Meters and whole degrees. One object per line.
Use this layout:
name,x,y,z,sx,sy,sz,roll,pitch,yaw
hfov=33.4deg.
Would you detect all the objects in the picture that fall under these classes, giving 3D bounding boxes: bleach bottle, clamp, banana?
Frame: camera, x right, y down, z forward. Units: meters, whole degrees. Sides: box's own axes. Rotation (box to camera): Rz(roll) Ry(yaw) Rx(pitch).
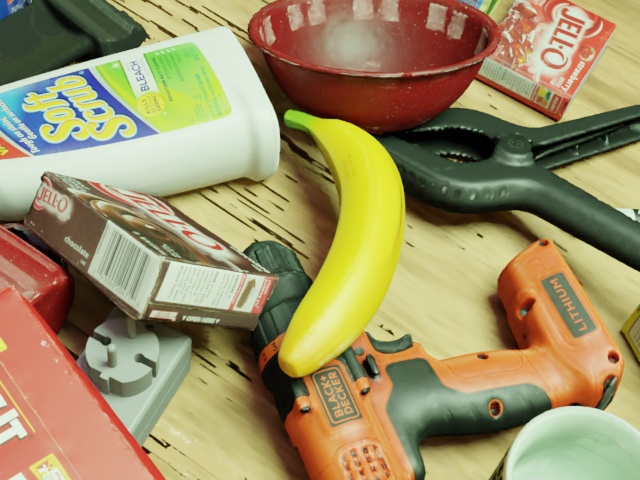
bleach bottle,-0.158,-0.053,0.642,0.250,0.068,0.103,-18,60,-16
clamp,0.128,-0.053,0.687,0.210,0.036,0.164,13,40,10
banana,0.014,-0.005,0.597,0.070,0.037,0.198,-10,45,10

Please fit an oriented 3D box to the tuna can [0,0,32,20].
tuna can,-0.239,-0.181,0.730,0.086,0.034,0.086,3,57,-5

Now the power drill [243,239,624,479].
power drill,0.058,0.059,0.603,0.187,0.057,0.184,-15,58,-15

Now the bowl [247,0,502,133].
bowl,0.034,-0.113,0.690,0.162,0.055,0.162,0,31,0

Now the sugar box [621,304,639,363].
sugar box,0.236,0.097,0.579,0.048,0.093,0.176,-15,61,-17

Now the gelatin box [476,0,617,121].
gelatin box,0.159,-0.136,0.757,0.073,0.030,0.089,30,58,12

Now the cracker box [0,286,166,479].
cracker box,-0.100,0.142,0.430,0.072,0.214,0.164,-31,66,-27

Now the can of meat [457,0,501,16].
can of meat,0.096,-0.201,0.776,0.084,0.057,0.102,27,58,7

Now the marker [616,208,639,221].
marker,0.218,-0.011,0.691,0.121,0.020,0.020,2,57,-6

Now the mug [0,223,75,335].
mug,-0.182,0.027,0.577,0.081,0.093,0.117,32,30,7

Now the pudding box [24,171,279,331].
pudding box,-0.092,0.006,0.579,0.114,0.039,0.089,34,14,36
